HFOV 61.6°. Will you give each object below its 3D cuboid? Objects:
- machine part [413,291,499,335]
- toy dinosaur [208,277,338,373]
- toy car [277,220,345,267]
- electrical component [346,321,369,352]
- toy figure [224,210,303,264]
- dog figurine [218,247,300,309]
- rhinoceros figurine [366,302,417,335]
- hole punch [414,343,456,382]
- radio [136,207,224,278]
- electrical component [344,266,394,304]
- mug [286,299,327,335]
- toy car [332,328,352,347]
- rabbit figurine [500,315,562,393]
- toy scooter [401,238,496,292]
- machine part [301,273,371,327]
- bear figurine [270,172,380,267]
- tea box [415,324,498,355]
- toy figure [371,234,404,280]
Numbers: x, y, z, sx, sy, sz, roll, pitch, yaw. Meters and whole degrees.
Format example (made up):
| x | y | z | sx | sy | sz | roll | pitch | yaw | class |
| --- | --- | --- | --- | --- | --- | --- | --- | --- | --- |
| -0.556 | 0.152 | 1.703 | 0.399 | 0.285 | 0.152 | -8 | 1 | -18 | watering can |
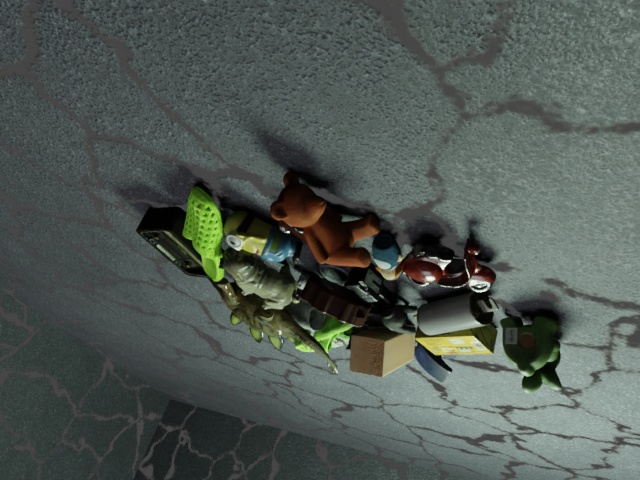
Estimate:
| x | y | z | sx | sy | sz | roll | pitch | yaw | class |
| --- | --- | --- | --- | --- | --- | --- | --- | --- | --- |
| 0.301 | 0.167 | 1.209 | 0.079 | 0.079 | 0.243 | 33 | 148 | -22 | machine part |
| -0.143 | 0.202 | 1.452 | 0.472 | 0.105 | 0.198 | 32 | 147 | 19 | toy dinosaur |
| -0.002 | -0.003 | 1.142 | 0.202 | 0.053 | 0.089 | 35 | 168 | -21 | toy car |
| 0.135 | 0.279 | 1.469 | 0.058 | 0.115 | 0.134 | -1 | 142 | 37 | electrical component |
| -0.127 | -0.004 | 1.196 | 0.180 | 0.089 | 0.082 | 17 | 138 | -10 | toy figure |
| -0.137 | 0.089 | 1.271 | 0.172 | 0.121 | 0.190 | 13 | 165 | 13 | dog figurine |
| 0.166 | 0.190 | 1.303 | 0.112 | 0.073 | 0.190 | 4 | 174 | -10 | rhinoceros figurine |
| 0.310 | 0.316 | 1.450 | 0.116 | 0.092 | 0.142 | 19 | 155 | 10 | hole punch |
| -0.347 | 0.010 | 1.365 | 0.131 | 0.073 | 0.229 | 1 | 145 | 31 | radio |
| 0.116 | 0.103 | 1.228 | 0.048 | 0.075 | 0.119 | -10 | 142 | 44 | electrical component |
| -0.045 | 0.213 | 1.494 | 0.107 | 0.109 | 0.081 | 10 | -167 | 39 | mug |
| 0.061 | 0.287 | 1.590 | 0.202 | 0.056 | 0.073 | -7 | 141 | 40 | toy car |
| 0.490 | 0.252 | 1.184 | 0.121 | 0.159 | 0.170 | -19 | 148 | 36 | rabbit figurine |
| 0.249 | 0.042 | 1.035 | 0.184 | 0.075 | 0.135 | 9 | 149 | 13 | toy scooter |
| 0.039 | 0.140 | 1.266 | 0.179 | 0.056 | 0.179 | 25 | -173 | -3 | machine part |
| 0.008 | -0.040 | 1.014 | 0.132 | 0.120 | 0.195 | -8 | 135 | 36 | bear figurine |
| 0.329 | 0.229 | 1.305 | 0.170 | 0.068 | 0.098 | -11 | 137 | 45 | tea box |
| 0.143 | 0.043 | 1.127 | 0.064 | 0.058 | 0.154 | 49 | 171 | 36 | toy figure |
